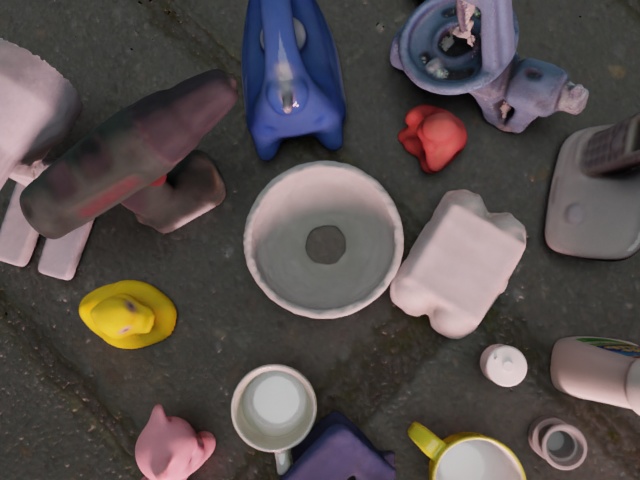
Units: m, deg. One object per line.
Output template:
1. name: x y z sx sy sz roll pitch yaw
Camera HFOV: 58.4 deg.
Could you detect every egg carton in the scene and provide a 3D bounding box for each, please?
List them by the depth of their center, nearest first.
1. egg carton: 0.150 0.026 0.617 0.107 0.069 0.150 31 86 6

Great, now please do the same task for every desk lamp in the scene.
1. desk lamp: -0.308 -0.072 0.583 0.118 0.213 0.203 15 84 5

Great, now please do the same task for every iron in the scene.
1. iron: -0.042 -0.226 0.622 0.118 0.141 0.258 -9 83 2

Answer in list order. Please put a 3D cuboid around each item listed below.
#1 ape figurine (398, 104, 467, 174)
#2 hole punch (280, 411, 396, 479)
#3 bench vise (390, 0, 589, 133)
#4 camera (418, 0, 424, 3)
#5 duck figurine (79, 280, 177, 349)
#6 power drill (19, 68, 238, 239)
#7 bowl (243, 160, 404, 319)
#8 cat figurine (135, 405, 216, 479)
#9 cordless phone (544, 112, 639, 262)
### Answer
1. ape figurine: 0.126 -0.115 0.624 0.076 0.092 0.078 0 83 4
2. hole punch: 0.018 0.245 0.588 0.101 0.091 0.109 43 87 7
3. bench vise: 0.175 -0.201 0.567 0.207 0.220 0.121 10 84 5
4. camera: 0.110 -0.347 0.648 0.143 0.101 0.137 -10 83 2
5. duck figurine: -0.218 0.081 0.624 0.104 0.086 0.077 10 84 5
6. power drill: -0.167 -0.072 0.577 0.229 0.208 0.075 -31 82 0
7. bowl: 0.006 0.002 0.626 0.167 0.075 0.167 0 83 3
8. cat figurine: -0.158 0.233 0.586 0.067 0.118 0.128 18 85 6
9. cordless phone: 0.297 -0.056 0.560 0.094 0.185 0.148 10 84 5
